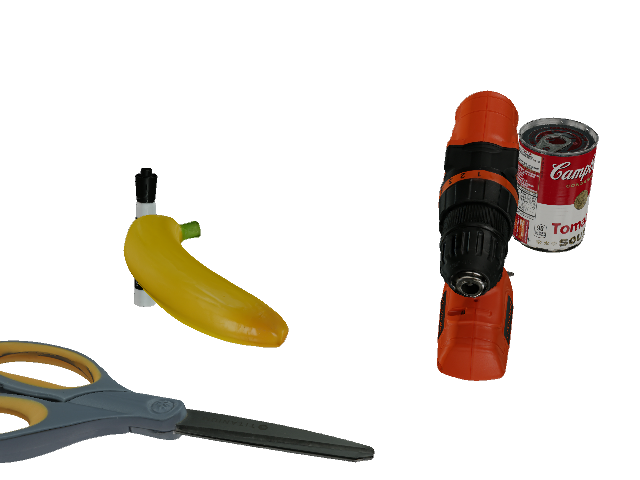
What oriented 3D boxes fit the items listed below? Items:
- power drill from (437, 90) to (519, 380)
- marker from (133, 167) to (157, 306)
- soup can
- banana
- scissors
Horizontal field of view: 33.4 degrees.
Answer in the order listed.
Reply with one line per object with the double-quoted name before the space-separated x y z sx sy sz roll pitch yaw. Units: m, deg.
"power drill" 0.113 0.015 0.763 0.057 0.188 0.184 6 45 10
"marker" -0.151 -0.003 0.919 0.020 0.121 0.020 3 16 -1
"soup can" 0.206 -0.049 0.951 0.068 0.102 0.068 -1 32 0
"banana" -0.084 0.018 0.680 0.069 0.037 0.198 -8 24 -20
"scissors" -0.087 0.085 0.469 0.202 0.016 0.096 14 27 26
